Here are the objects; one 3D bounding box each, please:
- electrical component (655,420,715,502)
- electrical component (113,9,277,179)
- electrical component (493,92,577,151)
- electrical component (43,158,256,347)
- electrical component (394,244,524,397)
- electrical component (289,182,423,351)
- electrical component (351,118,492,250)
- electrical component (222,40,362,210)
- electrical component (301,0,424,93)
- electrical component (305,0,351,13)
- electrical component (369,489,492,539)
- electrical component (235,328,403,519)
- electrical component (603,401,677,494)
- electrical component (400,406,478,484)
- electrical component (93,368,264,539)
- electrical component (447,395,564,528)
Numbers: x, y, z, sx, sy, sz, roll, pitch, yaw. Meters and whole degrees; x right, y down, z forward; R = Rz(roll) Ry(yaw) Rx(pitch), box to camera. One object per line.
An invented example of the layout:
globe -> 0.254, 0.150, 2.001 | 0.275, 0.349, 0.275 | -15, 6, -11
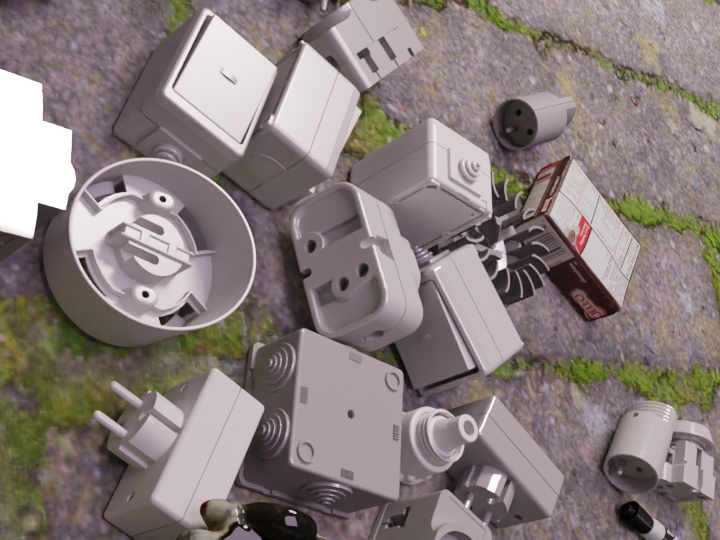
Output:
electrical component -> 0.269, 0.159, 0.896 | 0.066, 0.048, 0.055 | 32, 58, -31
electrical component -> -0.096, -0.098, 0.637 | 0.062, 0.061, 0.096 | 38, 48, -26
electrical component -> 0.153, -0.130, 0.921 | 0.081, 0.043, 0.043 | -20, 86, -49
electrical component -> -0.114, -0.009, 0.572 | 0.099, 0.064, 0.099 | 22, 56, -38
electrical component -> 0.054, 0.030, 0.727 | 0.061, 0.062, 0.096 | -29, 92, -49
electrical component -> 0.000, 0.000, 0.680 | 0.059, 0.054, 0.095 | 25, 43, -56
electrical component -> 0.046, -0.060, 0.736 | 0.062, 0.096, 0.061 | 27, 51, -35
electrical component -> -0.042, -0.094, 0.690 | 0.061, 0.062, 0.096 | 39, 47, -26
electrical component -> -0.005, -0.158, 0.768 | 0.055, 0.050, 0.089 | 57, 42, -10
electrical component -> -0.030, -0.221, 0.779 | 0.077, 0.043, 0.079 | 29, 52, -33
electrical component -> 0.040, 0.232, 0.613 | 0.105, 0.060, 0.186 | 45, 45, -21
electrical component -> -0.020, 0.090, 0.631 | 0.100, 0.048, 0.099 | 26, 54, -35
electrical component -> 0.227, 0.136, 0.865 | 0.043, 0.043, 0.081 | 51, 43, -15
electrical component -> 0.046, 0.107, 0.680 | 0.048, 0.062, 0.048 | 22, 56, -37
electrical component -> -0.103, 0.087, 0.549 | 0.076, 0.047, 0.083 | 42, 46, -23
electrical component -> 0.085, 0.142, 0.714 | 0.083, 0.047, 0.075 | 49, 43, -16
